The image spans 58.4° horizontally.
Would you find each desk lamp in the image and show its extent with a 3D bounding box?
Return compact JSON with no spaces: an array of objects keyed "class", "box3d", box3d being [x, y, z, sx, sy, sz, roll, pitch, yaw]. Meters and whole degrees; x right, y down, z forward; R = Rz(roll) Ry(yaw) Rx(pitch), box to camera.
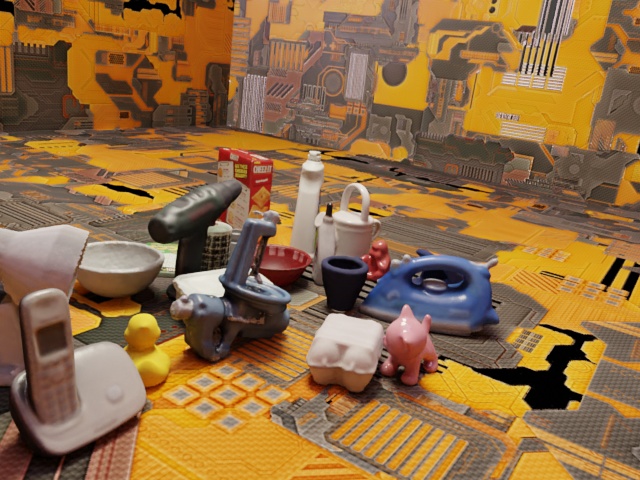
[{"class":"desk lamp","box3d":[-0.408,0.077,0.747,0.203,0.213,0.117,2,18,-15]}]

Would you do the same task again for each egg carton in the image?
[{"class":"egg carton","box3d":[0.041,0.168,0.878,0.107,0.069,0.150,10,17,11]}]

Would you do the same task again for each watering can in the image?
[{"class":"watering can","box3d":[0.070,-0.035,1.333,0.100,0.194,0.173,19,21,33]}]

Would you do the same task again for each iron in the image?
[{"class":"iron","box3d":[0.209,0.088,1.082,0.258,0.141,0.118,7,17,0]}]

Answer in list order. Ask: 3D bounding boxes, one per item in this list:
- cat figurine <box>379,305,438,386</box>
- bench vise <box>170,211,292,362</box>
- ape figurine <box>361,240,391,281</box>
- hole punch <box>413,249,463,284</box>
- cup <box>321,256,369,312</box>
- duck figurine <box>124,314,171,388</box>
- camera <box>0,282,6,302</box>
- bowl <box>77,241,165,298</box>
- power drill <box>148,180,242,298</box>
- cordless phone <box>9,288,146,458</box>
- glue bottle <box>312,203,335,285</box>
[{"class":"cat figurine","box3d":[0.140,0.154,0.880,0.067,0.118,0.128,18,20,32]},{"class":"bench vise","box3d":[-0.119,0.069,0.878,0.121,0.220,0.208,16,19,26]},{"class":"ape figurine","box3d":[0.127,0.044,1.274,0.076,0.092,0.077,0,18,-21]},{"class":"hole punch","box3d":[0.264,0.069,1.251,0.101,0.091,0.108,-1,19,-25]},{"class":"cup","box3d":[0.049,0.084,1.109,0.091,0.095,0.118,14,19,23]},{"class":"duck figurine","box3d":[-0.247,0.148,0.799,0.078,0.086,0.104,-1,19,-24]},{"class":"camera","box3d":[-0.546,0.076,0.887,0.136,0.101,0.144,22,22,39]},{"class":"bowl","box3d":[-0.372,0.061,1.049,0.167,0.075,0.167,7,17,-2]},{"class":"power drill","box3d":[-0.228,-0.001,1.078,0.075,0.208,0.230,15,19,23]},{"class":"cordless phone","box3d":[-0.275,0.137,0.656,0.093,0.185,0.148,16,19,27]},{"class":"glue bottle","box3d":[0.011,0.004,1.217,0.037,0.173,0.078,3,18,-12]}]
